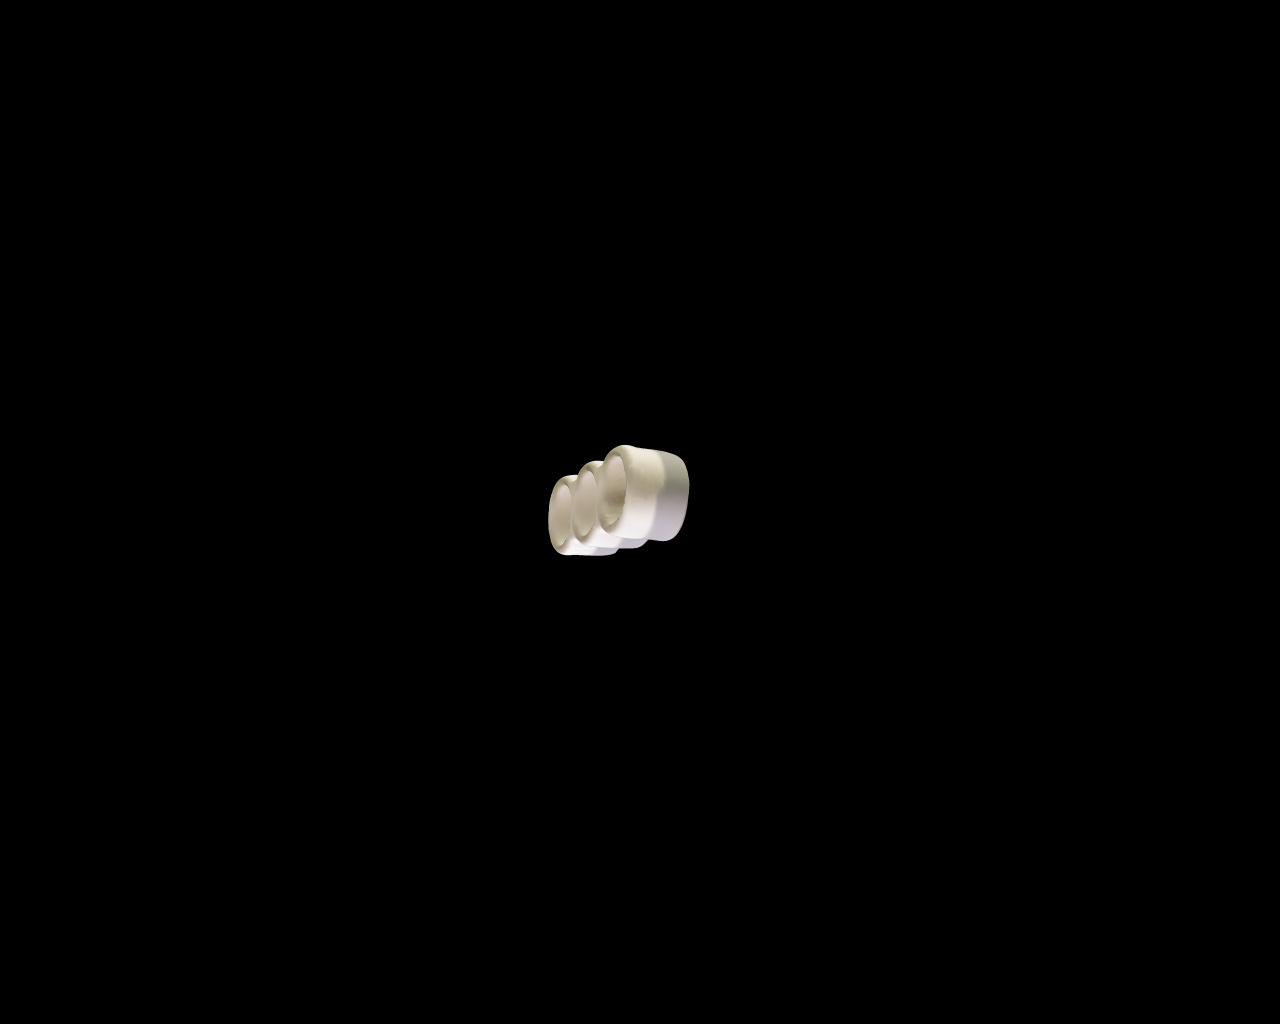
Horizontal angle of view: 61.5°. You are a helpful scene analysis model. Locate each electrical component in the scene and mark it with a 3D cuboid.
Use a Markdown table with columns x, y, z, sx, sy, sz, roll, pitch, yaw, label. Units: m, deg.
| x | y | z | sx | sy | sz | roll | pitch | yaw | label |
| --- | --- | --- | --- | --- | --- | --- | --- | --- | --- |
| 0.001 | -0.003 | 0.650 | 0.074 | 0.052 | 0.138 | 4 | -10 | -23 | electrical component |
